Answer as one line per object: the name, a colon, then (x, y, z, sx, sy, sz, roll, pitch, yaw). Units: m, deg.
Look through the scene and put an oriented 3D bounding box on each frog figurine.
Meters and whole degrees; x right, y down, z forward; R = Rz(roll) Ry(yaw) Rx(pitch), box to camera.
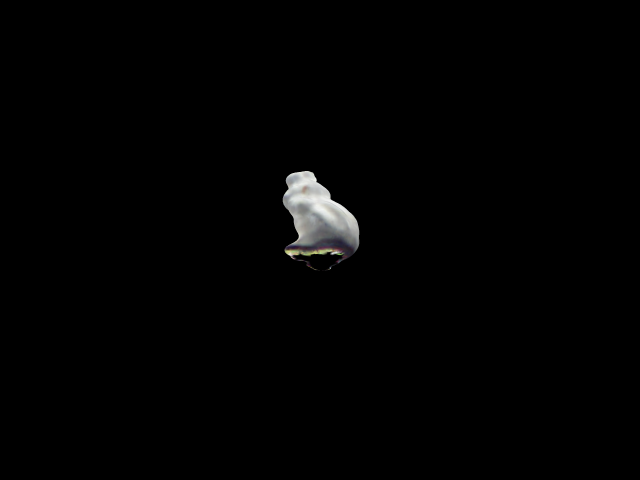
frog figurine: (0.003, -0.043, 0.850, 0.136, 0.162, 0.121, 16, -26, -37)
